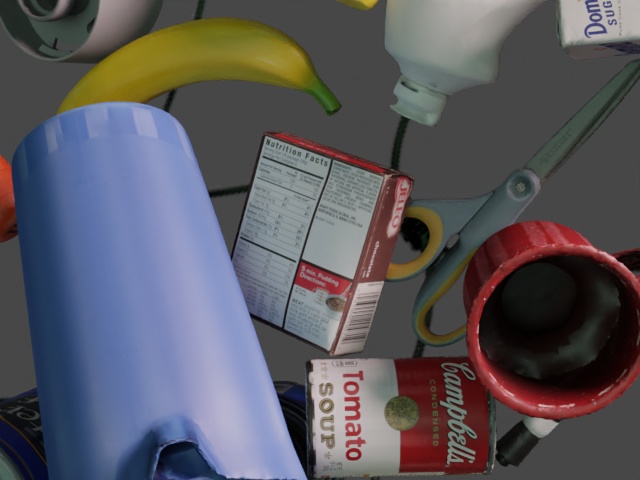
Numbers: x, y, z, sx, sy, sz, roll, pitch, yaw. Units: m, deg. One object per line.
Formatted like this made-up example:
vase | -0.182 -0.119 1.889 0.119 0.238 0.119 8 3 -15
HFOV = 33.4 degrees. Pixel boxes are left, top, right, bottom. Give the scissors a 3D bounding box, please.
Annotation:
scissors | 0.095 -0.034 0.614 0.096 0.016 0.202 30 104 14

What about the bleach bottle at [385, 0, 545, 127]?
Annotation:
bleach bottle | 0.109 -0.176 0.570 0.103 0.068 0.251 29 106 16

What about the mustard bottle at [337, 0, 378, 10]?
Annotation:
mustard bottle | 0.027 -0.231 0.589 0.096 0.058 0.192 34 106 40

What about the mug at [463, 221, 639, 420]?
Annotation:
mug | 0.131 0.032 0.567 0.117 0.081 0.093 -26 102 8

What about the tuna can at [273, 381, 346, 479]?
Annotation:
tuna can | -0.026 0.133 0.663 0.086 0.033 0.086 2 97 18

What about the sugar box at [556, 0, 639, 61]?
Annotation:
sugar box | 0.209 -0.119 0.526 0.176 0.093 0.048 -6 93 20

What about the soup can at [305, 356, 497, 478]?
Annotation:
soup can | 0.043 0.099 0.602 0.102 0.068 0.068 -1 96 -1

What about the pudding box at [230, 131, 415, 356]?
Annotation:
pudding box | -0.004 0.001 0.630 0.090 0.039 0.113 23 101 30

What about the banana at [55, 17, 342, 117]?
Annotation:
banana | -0.088 -0.097 0.657 0.198 0.037 0.069 -6 93 19

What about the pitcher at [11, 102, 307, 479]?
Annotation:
pitcher | -0.102 0.053 0.608 0.149 0.144 0.243 -32 62 30

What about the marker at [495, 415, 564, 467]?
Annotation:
marker | 0.143 0.085 0.609 0.020 0.020 0.121 43 107 10

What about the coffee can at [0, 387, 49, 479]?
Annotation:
coffee can | -0.184 0.149 0.660 0.103 0.140 0.103 2 96 18

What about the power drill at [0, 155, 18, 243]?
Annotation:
power drill | -0.305 -0.029 0.726 0.188 0.057 0.184 -45 81 17
